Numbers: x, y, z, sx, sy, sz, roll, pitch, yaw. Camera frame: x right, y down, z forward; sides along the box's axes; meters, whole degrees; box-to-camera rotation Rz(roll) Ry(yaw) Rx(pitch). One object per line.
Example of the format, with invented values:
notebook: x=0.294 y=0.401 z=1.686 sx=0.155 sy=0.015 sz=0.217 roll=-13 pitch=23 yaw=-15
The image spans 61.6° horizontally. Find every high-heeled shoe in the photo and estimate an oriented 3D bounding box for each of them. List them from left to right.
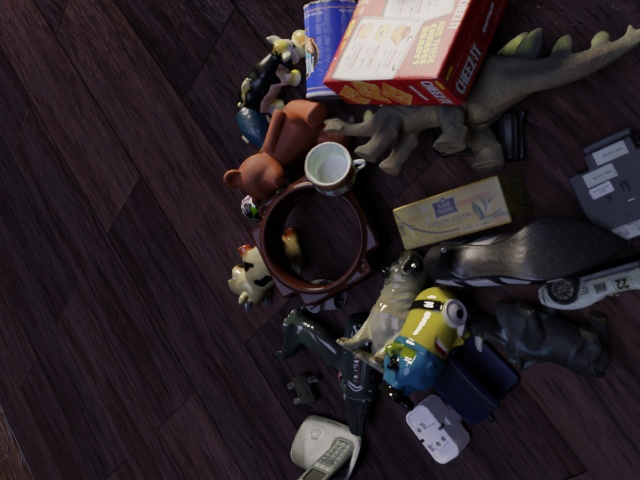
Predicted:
high-heeled shoe: x=0.264 y=0.028 z=0.728 sx=0.249 sy=0.145 sz=0.086 roll=0 pitch=75 yaw=17

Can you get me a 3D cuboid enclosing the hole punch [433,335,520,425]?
hole punch: x=0.227 y=0.224 z=0.836 sx=0.142 sy=0.092 sz=0.115 roll=44 pitch=127 yaw=18

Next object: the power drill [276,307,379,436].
power drill: x=0.017 y=0.230 z=1.007 sx=0.208 sy=0.086 sz=0.231 roll=23 pitch=112 yaw=37

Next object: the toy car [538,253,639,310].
toy car: x=0.378 y=0.047 z=0.681 sx=0.202 sy=0.073 sz=0.056 roll=-25 pitch=84 yaw=39

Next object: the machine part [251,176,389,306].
machine part: x=-0.002 y=-0.003 z=0.922 sx=0.201 sy=0.087 sz=0.201 roll=-30 pitch=80 yaw=18

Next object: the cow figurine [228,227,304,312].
cow figurine: x=-0.110 y=0.063 z=1.071 sx=0.195 sy=0.085 sz=0.127 roll=-26 pitch=77 yaw=38

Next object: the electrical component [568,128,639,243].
electrical component: x=0.383 y=-0.067 z=0.663 sx=0.115 sy=0.058 sz=0.134 roll=-25 pitch=84 yaw=37

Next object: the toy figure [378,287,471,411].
toy figure: x=0.146 y=0.150 z=0.776 sx=0.089 sy=0.082 sz=0.180 roll=30 pitch=78 yaw=29

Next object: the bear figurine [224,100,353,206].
bear figurine: x=-0.061 y=-0.141 z=0.921 sx=0.132 sy=0.120 sz=0.196 roll=30 pitch=82 yaw=45

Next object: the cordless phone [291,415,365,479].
cordless phone: x=-0.014 y=0.419 z=1.007 sx=0.147 sy=0.184 sz=0.088 roll=7 pitch=109 yaw=37

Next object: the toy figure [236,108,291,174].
toy figure: x=-0.100 y=-0.187 z=1.020 sx=0.154 sy=0.058 sz=0.064 roll=55 pitch=133 yaw=9

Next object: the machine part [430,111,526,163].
machine part: x=0.228 y=-0.145 z=0.781 sx=0.139 sy=0.039 sz=0.084 roll=5 pitch=108 yaw=36

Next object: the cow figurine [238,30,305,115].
cow figurine: x=-0.085 y=-0.302 z=0.955 sx=0.068 sy=0.098 sz=0.167 roll=53 pitch=127 yaw=24

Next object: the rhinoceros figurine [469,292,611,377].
rhinoceros figurine: x=0.309 y=0.136 z=0.764 sx=0.191 sy=0.073 sz=0.112 roll=13 pitch=116 yaw=35

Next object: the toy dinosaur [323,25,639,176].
toy dinosaur: x=0.195 y=-0.197 z=0.717 sx=0.472 sy=0.105 sz=0.198 roll=1 pitch=77 yaw=38

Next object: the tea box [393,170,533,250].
tea box: x=0.206 y=-0.042 z=0.783 sx=0.170 sy=0.098 sz=0.068 roll=-19 pitch=88 yaw=38

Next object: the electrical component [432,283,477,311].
electrical component: x=0.220 y=0.063 z=0.833 sx=0.078 sy=0.045 sz=0.102 roll=52 pitch=129 yaw=51

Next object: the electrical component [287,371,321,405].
electrical component: x=-0.027 y=0.303 z=1.095 sx=0.094 sy=0.021 sz=0.063 roll=-29 pitch=82 yaw=38

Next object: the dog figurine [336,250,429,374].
dog figurine: x=0.140 y=0.129 z=0.882 sx=0.121 sy=0.172 sz=0.190 roll=25 pitch=75 yaw=35
